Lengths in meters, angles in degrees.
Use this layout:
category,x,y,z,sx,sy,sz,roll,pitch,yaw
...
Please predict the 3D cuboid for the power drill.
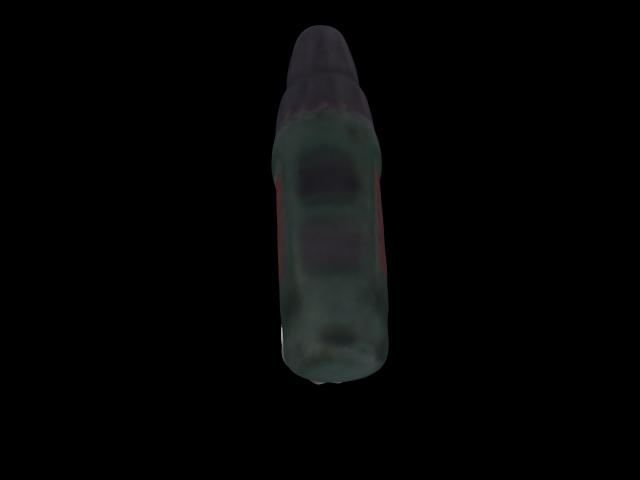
category,x,y,z,sx,sy,sz,roll,pitch,yaw
power drill,0.004,0.001,0.400,0.075,0.208,0.229,-3,54,-2
